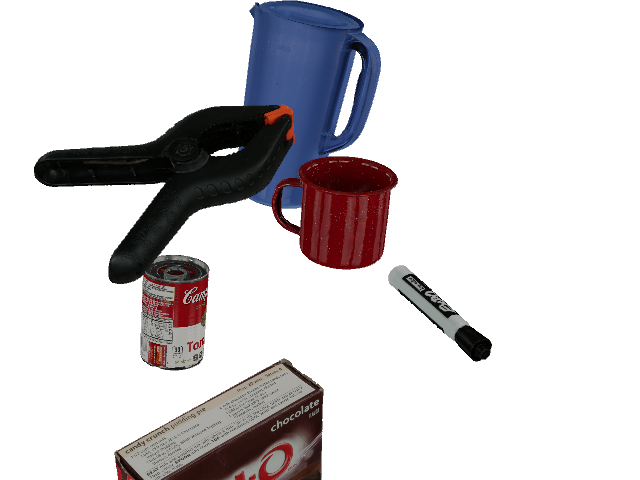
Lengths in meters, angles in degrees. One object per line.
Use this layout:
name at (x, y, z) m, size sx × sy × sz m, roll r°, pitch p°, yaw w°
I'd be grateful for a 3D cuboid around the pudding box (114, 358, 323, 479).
pudding box at (-0.051, 0.126, 0.569) m, size 0.113 × 0.090 × 0.039 m, roll -28°, pitch 46°, yaw -33°

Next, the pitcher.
pitcher at (-0.026, -0.163, 1.307) m, size 0.144 × 0.243 × 0.149 m, roll 5°, pitch 23°, yaw -15°

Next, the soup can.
soup can at (-0.152, 0.075, 1.102) m, size 0.068 × 0.102 × 0.068 m, roll 5°, pitch 21°, yaw -2°

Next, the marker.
marker at (0.088, 0.054, 0.794) m, size 0.020 × 0.020 × 0.121 m, roll 0°, pitch 26°, yaw -30°

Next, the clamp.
clamp at (-0.098, -0.049, 0.697) m, size 0.171 × 0.039 × 0.120 m, roll -34°, pitch 61°, yaw -29°

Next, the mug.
mug at (0.011, -0.027, 1.007) m, size 0.117 × 0.081 × 0.093 m, roll 8°, pitch 26°, yaw 7°
